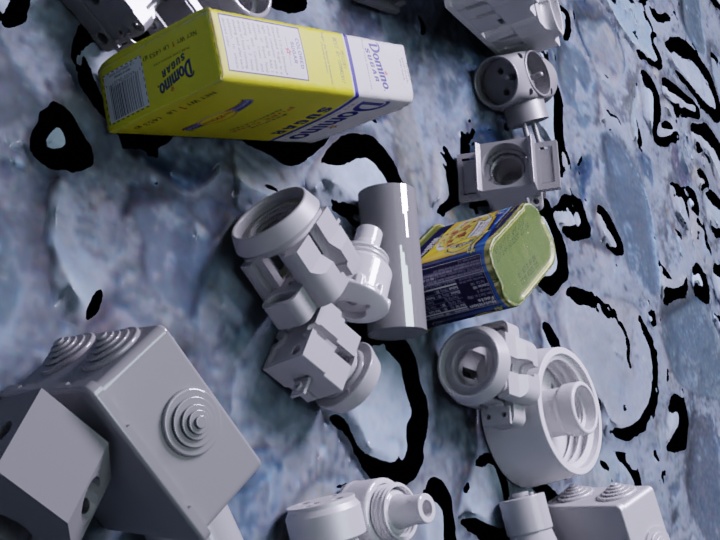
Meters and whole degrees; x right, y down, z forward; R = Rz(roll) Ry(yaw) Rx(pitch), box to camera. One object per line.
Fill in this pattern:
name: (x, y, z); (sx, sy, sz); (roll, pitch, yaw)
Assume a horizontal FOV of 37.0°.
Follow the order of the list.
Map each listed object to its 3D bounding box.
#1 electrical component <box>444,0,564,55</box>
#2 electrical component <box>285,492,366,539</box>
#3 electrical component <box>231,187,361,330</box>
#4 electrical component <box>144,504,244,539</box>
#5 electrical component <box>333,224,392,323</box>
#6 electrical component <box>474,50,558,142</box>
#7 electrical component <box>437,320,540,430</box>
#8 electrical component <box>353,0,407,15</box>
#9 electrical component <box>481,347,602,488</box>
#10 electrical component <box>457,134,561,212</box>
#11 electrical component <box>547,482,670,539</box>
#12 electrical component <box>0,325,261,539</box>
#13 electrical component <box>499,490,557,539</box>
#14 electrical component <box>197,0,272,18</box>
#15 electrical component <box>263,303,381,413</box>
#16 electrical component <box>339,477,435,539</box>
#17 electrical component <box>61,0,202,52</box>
electrical component: (0.116, -0.250, 0.892); (0.186, 0.060, 0.105); (8, 70, -68)
electrical component: (-0.017, 0.159, 0.615); (0.045, 0.045, 0.055); (-6, 81, -53)
electrical component: (-0.040, -0.012, 0.641); (0.057, 0.058, 0.078); (58, 39, -25)
electrical component: (-0.076, 0.152, 0.542); (0.043, 0.043, 0.081); (-34, 104, -52)
electrical component: (0.000, 0.000, 0.693); (0.048, 0.048, 0.062); (41, 50, -36)
electrical component: (0.142, -0.147, 0.939); (0.077, 0.044, 0.079); (-14, 87, -53)
electrical component: (0.093, 0.073, 0.780); (0.057, 0.058, 0.078); (23, 59, -49)
electrical component: (0.017, -0.247, 0.811); (0.056, 0.050, 0.089); (2, 75, -52)
electrical component: (0.148, 0.111, 0.834); (0.108, 0.060, 0.108); (24, 59, -46)
electrical component: (0.121, -0.073, 0.865); (0.064, 0.081, 0.042); (50, 37, -62)
electrical component: (0.188, 0.212, 0.816); (0.048, 0.100, 0.099); (-19, 92, -41)
electrical component: (-0.104, 0.073, 0.492); (0.048, 0.100, 0.099); (-47, 114, -36)
electrical component: (0.126, 0.196, 0.790); (0.044, 0.044, 0.065); (2, 70, -52)
electrical component: (-0.083, -0.163, 0.652); (0.040, 0.046, 0.040); (24, 59, -46)
electrical component: (-0.021, 0.054, 0.650); (0.055, 0.048, 0.066); (42, 47, -25)
electrical component: (0.016, 0.146, 0.647); (0.043, 0.062, 0.043); (24, 59, -46)
electrical component: (-0.129, -0.158, 0.596); (0.081, 0.042, 0.063); (51, 45, -26)
